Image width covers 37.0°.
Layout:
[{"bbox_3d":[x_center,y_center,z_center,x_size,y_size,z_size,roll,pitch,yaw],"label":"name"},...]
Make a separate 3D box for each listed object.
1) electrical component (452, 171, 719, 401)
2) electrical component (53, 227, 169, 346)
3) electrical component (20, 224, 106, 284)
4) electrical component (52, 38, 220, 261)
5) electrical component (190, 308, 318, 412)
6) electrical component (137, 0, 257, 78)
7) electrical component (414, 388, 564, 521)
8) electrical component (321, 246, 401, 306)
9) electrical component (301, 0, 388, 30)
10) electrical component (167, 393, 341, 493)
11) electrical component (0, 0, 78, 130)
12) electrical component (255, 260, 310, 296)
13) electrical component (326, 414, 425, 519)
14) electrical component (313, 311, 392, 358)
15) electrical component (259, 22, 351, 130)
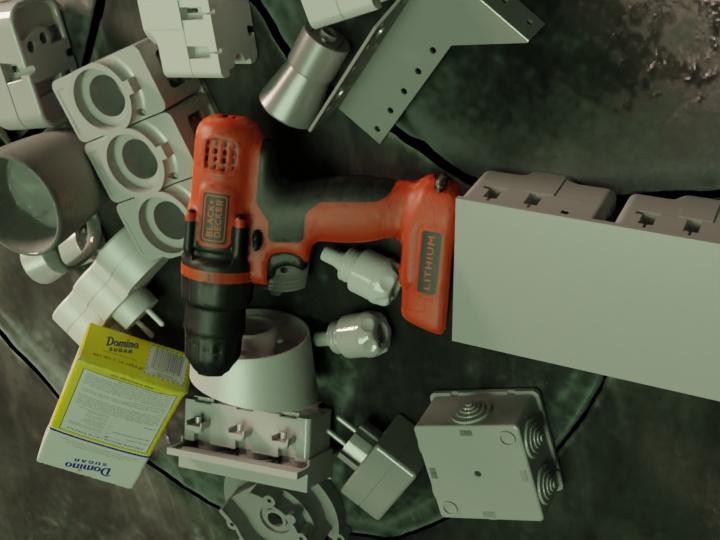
[{"bbox_3d":[0.158,0.006,0.685,0.186,0.060,0.105,12,121,22],"label":"electrical component"},{"bbox_3d":[-0.192,0.025,0.886,0.073,0.052,0.138,45,128,-1],"label":"electrical component"},{"bbox_3d":[-0.246,-0.017,0.899,0.065,0.044,0.044,-17,108,29],"label":"electrical component"},{"bbox_3d":[-0.150,-0.090,0.794,0.089,0.061,0.150,-14,109,33],"label":"electrical component"},{"bbox_3d":[-0.082,0.071,0.828,0.099,0.099,0.064,10,114,23],"label":"electrical component"},{"bbox_3d":[-0.112,-0.180,0.730,0.056,0.050,0.089,5,118,25],"label":"electrical component"},{"bbox_3d":[0.095,0.138,0.800,0.100,0.048,0.099,-5,114,30],"label":"electrical component"},{"bbox_3d":[0.000,0.000,0.782,0.061,0.035,0.035,26,126,17],"label":"electrical component"},{"bbox_3d":[-0.019,-0.202,0.668,0.056,0.050,0.089,-10,112,32],"label":"electrical component"},{"bbox_3d":[-0.085,0.136,0.884,0.121,0.079,0.063,6,97,25],"label":"electrical component"},{"bbox_3d":[-0.258,-0.157,0.818,0.059,0.053,0.095,1,117,27],"label":"electrical component"},{"bbox_3d":[-0.057,-0.016,0.797,0.043,0.043,0.081,22,124,16],"label":"electrical component"},{"bbox_3d":[0.008,0.144,0.850,0.077,0.047,0.065,37,128,5],"label":"electrical component"},{"bbox_3d":[-0.008,0.050,0.815,0.061,0.035,0.035,-8,112,34],"label":"electrical component"},{"bbox_3d":[-0.035,-0.133,0.722,0.044,0.044,0.065,37,123,5],"label":"electrical component"}]
